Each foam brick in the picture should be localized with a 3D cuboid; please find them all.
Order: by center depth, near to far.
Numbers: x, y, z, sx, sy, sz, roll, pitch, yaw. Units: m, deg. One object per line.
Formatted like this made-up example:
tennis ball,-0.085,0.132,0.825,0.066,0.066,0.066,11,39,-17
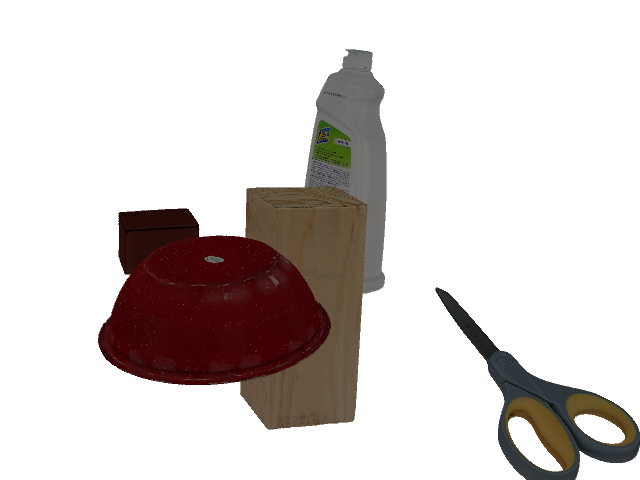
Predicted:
foam brick,-0.171,0.000,1.124,0.078,0.051,0.053,-4,23,-17

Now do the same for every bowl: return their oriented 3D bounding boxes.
bowl,-0.074,0.038,0.735,0.162,0.055,0.162,-1,21,0

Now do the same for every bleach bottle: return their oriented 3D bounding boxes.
bleach bottle,0.033,-0.076,1.144,0.103,0.251,0.067,18,18,38

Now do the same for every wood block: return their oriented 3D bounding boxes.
wood block,-0.018,0.060,0.992,0.090,0.206,0.091,-2,14,-20

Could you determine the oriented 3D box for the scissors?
scissors,0.142,0.088,0.706,0.096,0.016,0.202,-1,32,-7
